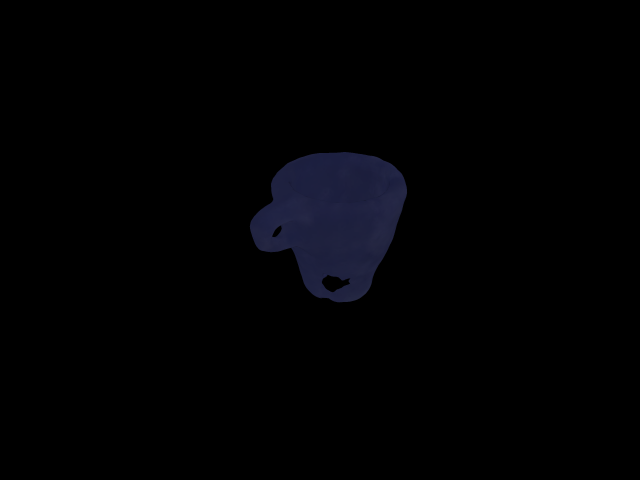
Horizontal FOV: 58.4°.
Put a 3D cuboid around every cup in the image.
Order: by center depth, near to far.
[{"bbox_3d":[0.004,0.001,0.400,0.118,0.095,0.091,-27,41,-35],"label":"cup"}]
